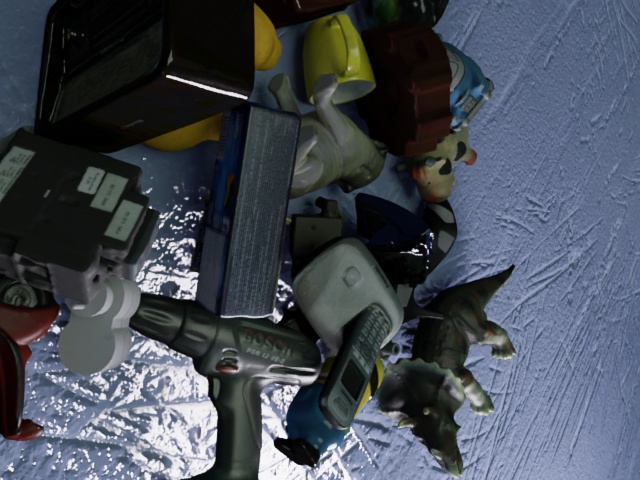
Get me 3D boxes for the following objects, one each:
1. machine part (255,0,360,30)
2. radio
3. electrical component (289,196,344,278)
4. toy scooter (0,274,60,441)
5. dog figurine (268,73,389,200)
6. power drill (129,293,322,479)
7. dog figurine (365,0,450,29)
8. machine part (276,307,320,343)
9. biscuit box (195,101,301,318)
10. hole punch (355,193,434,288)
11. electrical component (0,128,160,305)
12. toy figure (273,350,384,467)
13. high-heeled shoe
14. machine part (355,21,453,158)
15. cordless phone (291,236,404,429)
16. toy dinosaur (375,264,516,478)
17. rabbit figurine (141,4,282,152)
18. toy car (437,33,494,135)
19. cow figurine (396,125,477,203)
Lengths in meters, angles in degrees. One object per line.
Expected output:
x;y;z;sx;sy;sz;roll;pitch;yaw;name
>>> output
-0.033;-0.365;0.632;0.201;0.087;0.201;-32;110;-38;machine part
-0.148;-0.153;0.427;0.073;0.230;0.131;8;81;-47;radio
-0.002;-0.003;0.685;0.078;0.045;0.102;-4;103;-12;electrical component
-0.280;0.107;0.402;0.184;0.075;0.135;-21;94;-44;toy scooter
0.002;-0.086;0.655;0.172;0.121;0.190;-56;138;-7;dog figurine
-0.112;0.171;0.569;0.232;0.086;0.207;14;74;-33;power drill
0.084;-0.399;0.733;0.219;0.109;0.191;38;68;-32;dog figurine
-0.004;0.106;0.695;0.139;0.039;0.084;-39;107;-34;machine part
-0.070;-0.029;0.524;0.063;0.059;0.202;5;98;-38;biscuit box
0.090;0.002;0.707;0.142;0.116;0.092;82;15;-60;hole punch
-0.204;-0.016;0.436;0.134;0.058;0.115;20;55;-6;electrical component
0.016;0.204;0.685;0.180;0.082;0.089;-52;143;-39;toy figure
0.125;0.018;0.815;0.145;0.086;0.249;13;60;-13;high-heeled shoe
0.102;-0.194;0.700;0.056;0.179;0.179;-20;105;-18;machine part
0.015;0.099;0.593;0.146;0.089;0.184;57;35;-22;cordless phone
0.208;0.158;0.848;0.192;0.131;0.405;46;54;-34;toy dinosaur
-0.124;-0.162;0.549;0.162;0.122;0.173;38;79;-47;rabbit figurine
0.158;-0.224;0.751;0.103;0.162;0.109;25;113;-38;toy car
0.184;-0.153;0.838;0.127;0.086;0.195;14;78;-41;cow figurine
